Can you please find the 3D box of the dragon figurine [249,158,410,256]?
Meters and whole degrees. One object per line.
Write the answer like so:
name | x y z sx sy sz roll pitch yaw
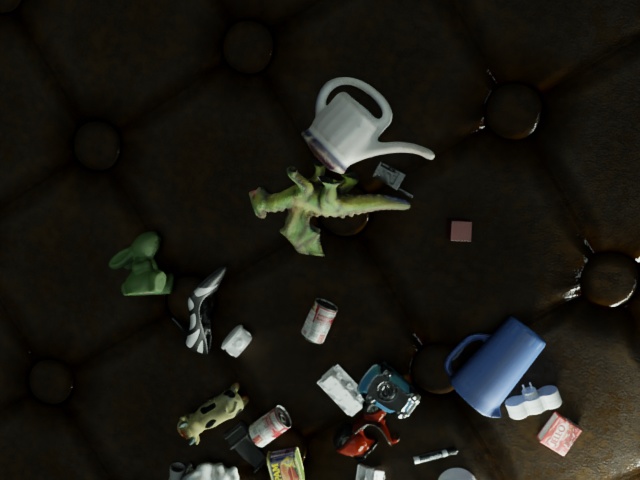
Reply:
dragon figurine | 0.004 -0.068 1.347 0.411 0.124 0.238 22 116 5

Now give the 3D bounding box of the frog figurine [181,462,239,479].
frog figurine | -0.307 0.689 1.429 0.159 0.122 0.139 -8 77 18

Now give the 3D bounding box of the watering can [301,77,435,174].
watering can | 0.097 -0.255 1.274 0.223 0.103 0.352 -46 68 10
